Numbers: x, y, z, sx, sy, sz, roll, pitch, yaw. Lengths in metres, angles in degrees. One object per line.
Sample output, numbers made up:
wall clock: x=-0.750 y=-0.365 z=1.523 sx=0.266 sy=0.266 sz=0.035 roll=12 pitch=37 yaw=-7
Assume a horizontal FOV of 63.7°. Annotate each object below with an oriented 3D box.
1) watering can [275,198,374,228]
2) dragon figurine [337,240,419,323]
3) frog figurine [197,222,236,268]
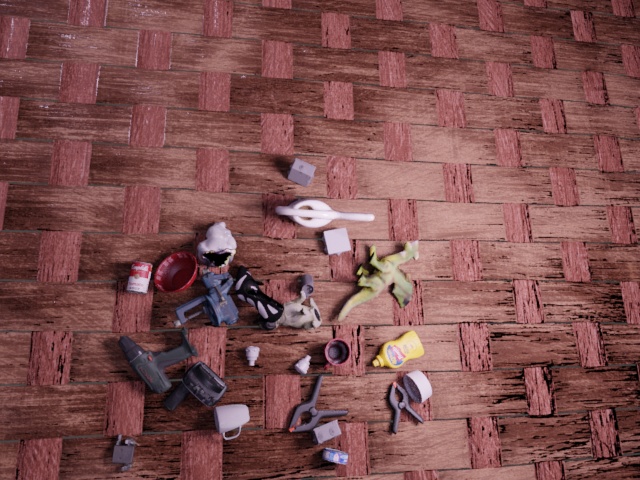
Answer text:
watering can: x=0.006 y=-0.094 z=1.874 sx=0.347 sy=0.225 sz=0.104 roll=4 pitch=95 yaw=-12
dragon figurine: x=0.246 y=0.167 z=1.917 sx=0.242 sy=0.122 sz=0.413 roll=30 pitch=80 yaw=-11
frog figurine: x=-0.371 y=0.016 z=1.840 sx=0.138 sy=0.120 sz=0.163 roll=-17 pitch=44 yaw=-7
